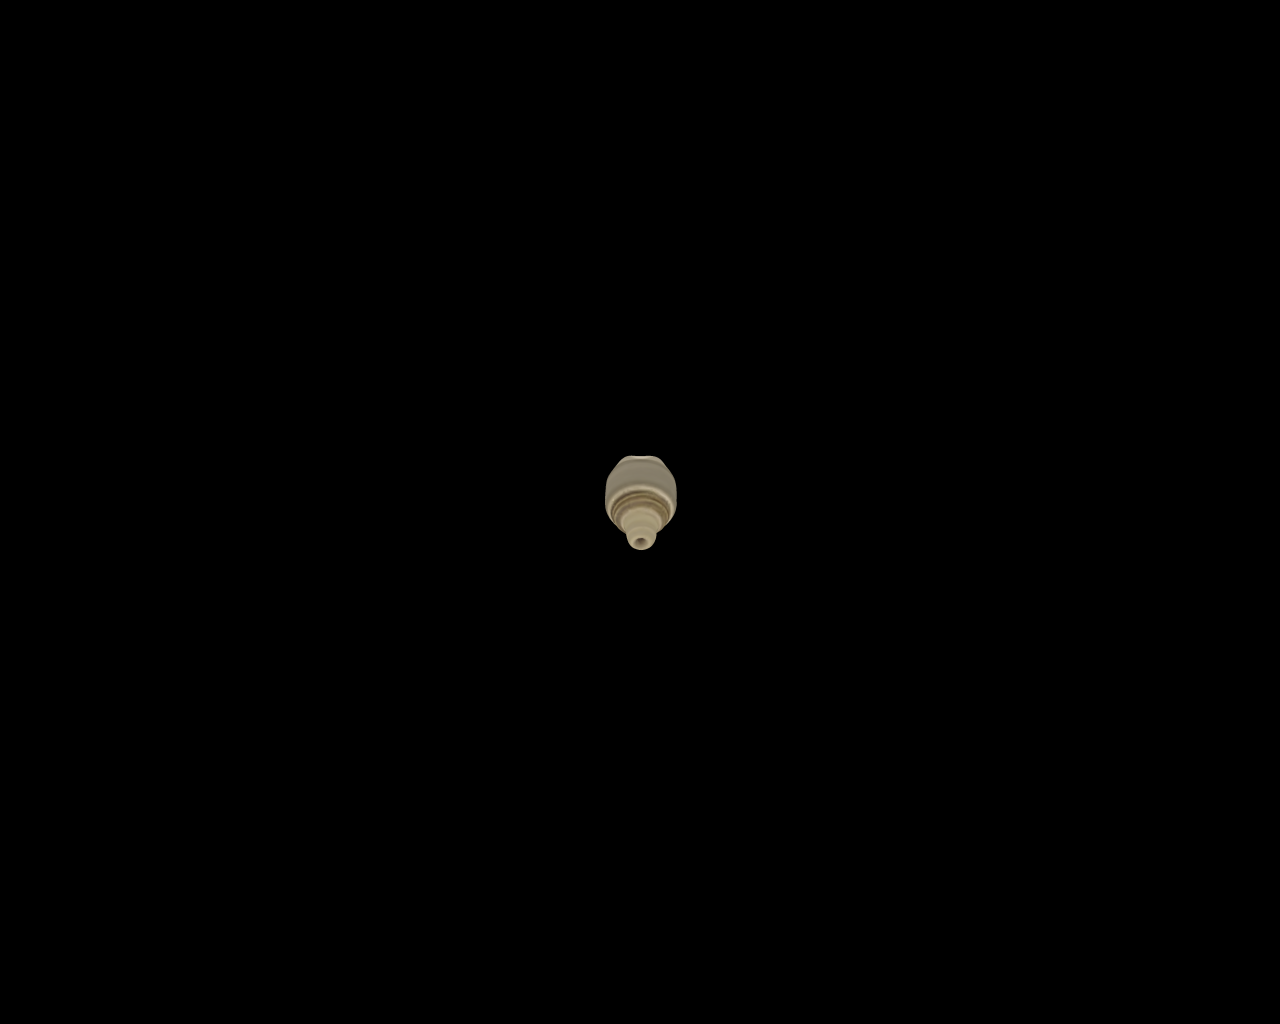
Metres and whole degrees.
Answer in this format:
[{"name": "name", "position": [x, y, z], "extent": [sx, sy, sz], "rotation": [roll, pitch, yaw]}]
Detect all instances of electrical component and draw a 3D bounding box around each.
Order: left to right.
[{"name": "electrical component", "position": [0.001, -0.003, 0.650], "extent": [0.043, 0.043, 0.062], "rotation": [0, 44, 0]}]
